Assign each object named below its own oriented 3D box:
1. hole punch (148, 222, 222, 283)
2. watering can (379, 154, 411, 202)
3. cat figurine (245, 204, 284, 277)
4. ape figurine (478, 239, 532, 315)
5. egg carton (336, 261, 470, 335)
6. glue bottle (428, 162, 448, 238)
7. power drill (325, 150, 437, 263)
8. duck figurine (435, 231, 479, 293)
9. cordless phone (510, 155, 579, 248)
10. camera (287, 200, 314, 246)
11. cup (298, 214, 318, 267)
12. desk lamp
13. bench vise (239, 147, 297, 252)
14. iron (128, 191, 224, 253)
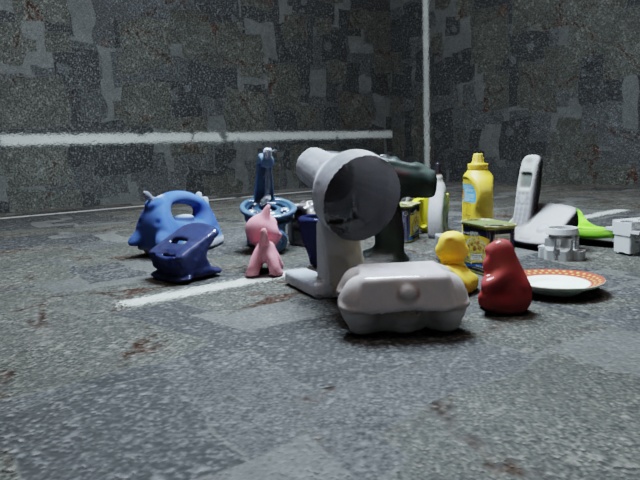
[{"bbox_3d":[-0.233,0.020,0.987,0.108,0.091,0.101,5,12,41],"label":"hole punch"},{"bbox_3d":[0.157,-0.126,1.501,0.172,0.194,0.101,0,9,16],"label":"watering can"},{"bbox_3d":[-0.100,-0.003,1.014,0.067,0.118,0.127,-3,9,-5],"label":"cat figurine"},{"bbox_3d":[0.226,0.044,0.717,0.078,0.092,0.075,-10,12,-42],"label":"ape figurine"},{"bbox_3d":[0.095,0.067,0.673,0.150,0.069,0.107,-2,9,-1],"label":"egg carton"},{"bbox_3d":[0.275,-0.094,1.333,0.037,0.173,0.078,2,10,25],"label":"glue bottle"},{"bbox_3d":[0.095,-0.059,1.035,0.229,0.208,0.076,-1,9,9],"label":"power drill"},{"bbox_3d":[0.190,0.031,0.830,0.077,0.086,0.105,1,9,21],"label":"duck figurine"},{"bbox_3d":[0.442,-0.077,1.144,0.094,0.185,0.147,-6,10,-24],"label":"cordless phone"},{"bbox_3d":[0.015,-0.042,1.299,0.142,0.101,0.137,6,12,44],"label":"camera"},{"bbox_3d":[0.009,0.004,1.022,0.092,0.095,0.117,-3,9,-6],"label":"cup"},{"bbox_3d":[0.020,-0.027,0.830,0.118,0.213,0.202,-7,10,-26],"label":"desk lamp"},{"bbox_3d":[-0.132,-0.089,1.249,0.122,0.220,0.206,-8,11,-35],"label":"bench vise"},{"bbox_3d":[-0.303,-0.048,1.281,0.118,0.141,0.259,2,10,27],"label":"iron"}]
